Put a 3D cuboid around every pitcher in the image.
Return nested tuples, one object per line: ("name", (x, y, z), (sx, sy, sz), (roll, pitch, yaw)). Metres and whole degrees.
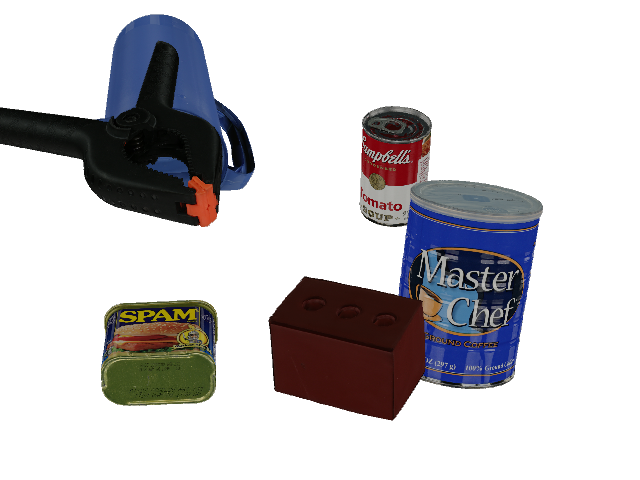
("pitcher", (-0.168, -0.148, 1.195), (0.145, 0.149, 0.243), (-19, 40, 6))

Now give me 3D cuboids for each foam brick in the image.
("foam brick", (0.016, 0.062, 0.617), (0.078, 0.051, 0.052), (11, 31, 21))

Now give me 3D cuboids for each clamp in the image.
("clamp", (-0.124, -0.076, 0.744), (0.164, 0.036, 0.210), (-32, 46, -29))

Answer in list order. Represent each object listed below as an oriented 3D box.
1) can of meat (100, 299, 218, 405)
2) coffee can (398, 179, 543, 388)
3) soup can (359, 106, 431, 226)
("can of meat", (-0.140, 0.098, 0.931), (0.102, 0.057, 0.084), (-2, 28, -5))
("coffee can", (0.113, 0.032, 0.844), (0.103, 0.140, 0.103), (6, 16, -2))
("soup can", (0.073, -0.073, 1.065), (0.068, 0.102, 0.068), (1, 37, -1))
